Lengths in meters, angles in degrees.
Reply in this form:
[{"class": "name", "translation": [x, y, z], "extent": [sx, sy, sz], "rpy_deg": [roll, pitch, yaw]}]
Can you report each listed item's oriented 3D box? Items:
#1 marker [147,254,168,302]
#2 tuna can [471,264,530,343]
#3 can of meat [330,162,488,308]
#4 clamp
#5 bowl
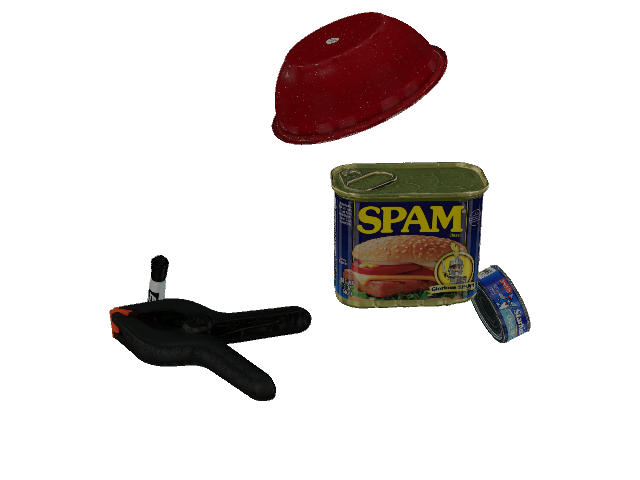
[{"class": "marker", "translation": [-0.179, 0.065, 1.158], "extent": [0.020, 0.121, 0.020], "rpy_deg": [8, 36, -6]}, {"class": "tuna can", "translation": [0.201, 0.073, 1.211], "extent": [0.033, 0.086, 0.086], "rpy_deg": [-26, 4, -8]}, {"class": "can of meat", "translation": [0.057, -0.003, 0.713], "extent": [0.102, 0.084, 0.057], "rpy_deg": [-1, 24, -2]}, {"class": "clamp", "translation": [-0.093, 0.079, 0.915], "extent": [0.172, 0.039, 0.120], "rpy_deg": [16, 27, 19]}, {"class": "bowl", "translation": [0.022, -0.147, 0.902], "extent": [0.162, 0.055, 0.162], "rpy_deg": [-21, 28, 11]}]
